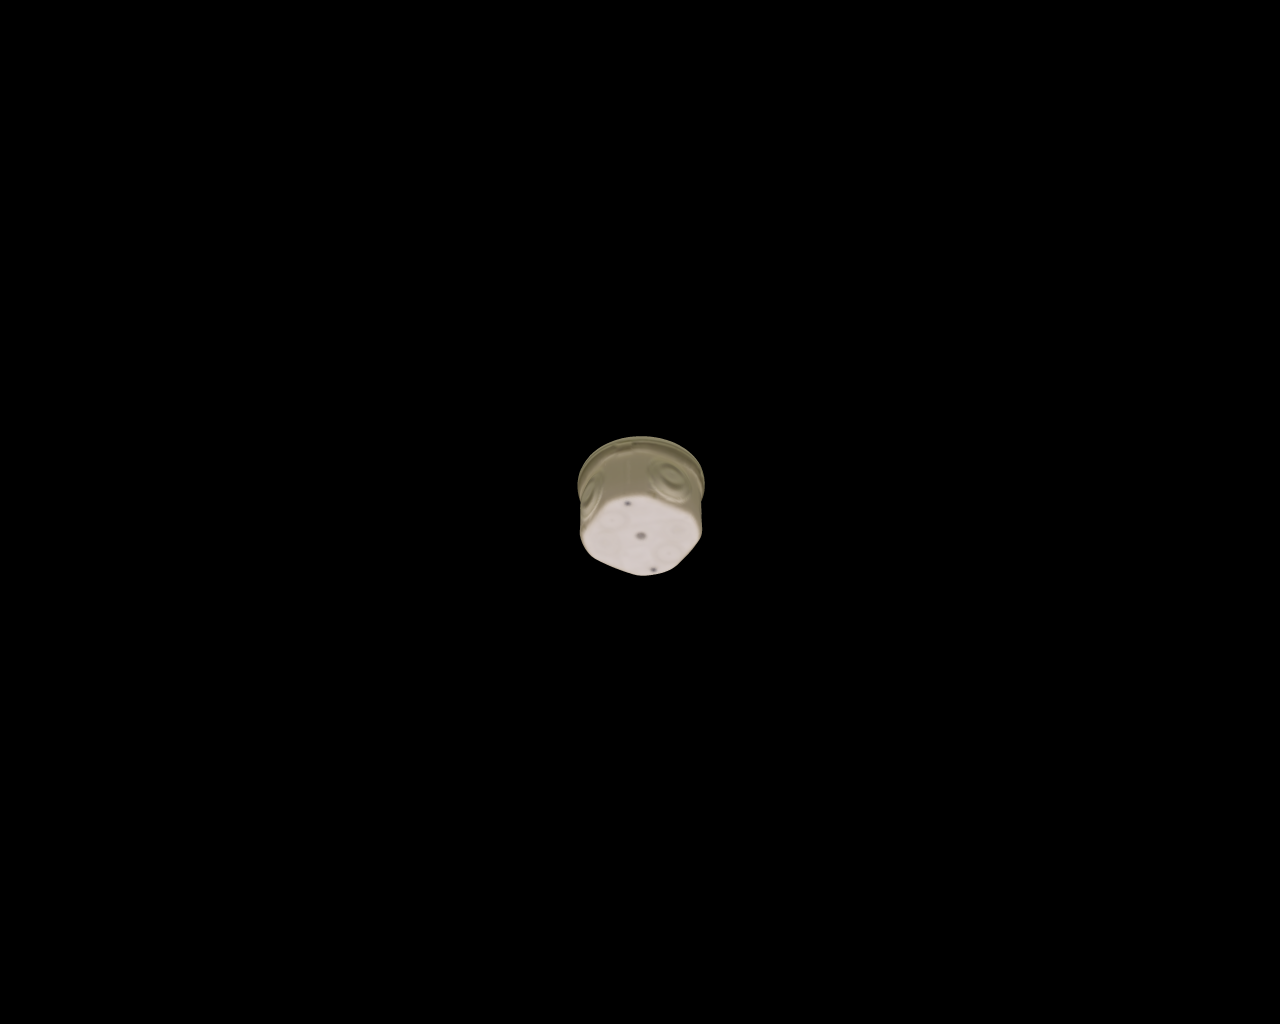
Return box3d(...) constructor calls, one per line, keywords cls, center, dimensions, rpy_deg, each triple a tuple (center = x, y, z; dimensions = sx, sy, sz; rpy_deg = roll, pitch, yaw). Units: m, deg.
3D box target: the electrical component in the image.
box3d(cls="electrical component", center=(0.001, -0.003, 0.650), dimensions=(0.080, 0.051, 0.080), rpy_deg=(0, -44, 0))
